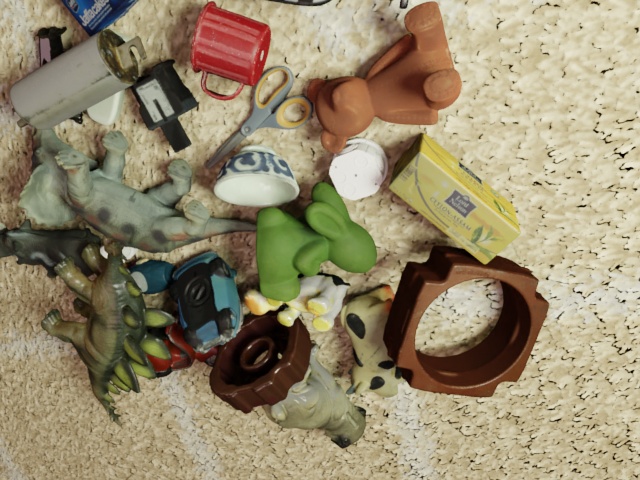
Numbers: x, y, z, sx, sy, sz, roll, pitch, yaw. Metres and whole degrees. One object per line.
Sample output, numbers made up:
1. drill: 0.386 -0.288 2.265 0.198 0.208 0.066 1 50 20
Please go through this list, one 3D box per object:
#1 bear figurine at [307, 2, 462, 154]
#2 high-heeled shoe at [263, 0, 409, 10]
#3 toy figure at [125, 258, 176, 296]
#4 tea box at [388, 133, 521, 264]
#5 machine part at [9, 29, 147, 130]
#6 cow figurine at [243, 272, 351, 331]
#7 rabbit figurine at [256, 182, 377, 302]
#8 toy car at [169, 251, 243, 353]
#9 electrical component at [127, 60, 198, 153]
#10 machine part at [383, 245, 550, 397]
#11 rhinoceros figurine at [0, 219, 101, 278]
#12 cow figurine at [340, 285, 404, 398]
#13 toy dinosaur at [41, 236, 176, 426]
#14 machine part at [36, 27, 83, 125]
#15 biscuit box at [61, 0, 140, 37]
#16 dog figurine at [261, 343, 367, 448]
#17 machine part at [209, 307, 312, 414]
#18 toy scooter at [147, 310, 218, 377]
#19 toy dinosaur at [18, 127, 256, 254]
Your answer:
1. bear figurine: 0.070 -0.190 0.670 0.196 0.132 0.120 -13 85 15
2. high-heeled shoe: 0.016 -0.350 0.628 0.249 0.086 0.145 6 113 6
3. toy figure: -0.325 0.066 0.933 0.155 0.057 0.064 -8 76 19
4. tea box: 0.180 -0.058 0.722 0.169 0.098 0.068 36 119 -7
5. machine part: -0.339 -0.218 0.741 0.243 0.079 0.079 -20 110 22
6. cow figurine: -0.039 0.084 0.859 0.168 0.098 0.068 4 128 31
7. rabbit figurine: -0.002 -0.002 0.780 0.170 0.121 0.158 1 122 3
8. toy car: -0.171 0.106 0.883 0.109 0.162 0.102 -31 150 14
9. electrical component: -0.219 -0.191 0.780 0.075 0.048 0.119 -23 109 24
10. machine part: 0.204 0.117 0.773 0.201 0.087 0.200 11 107 -12
11. rhinoceros figurine: -0.467 0.014 0.902 0.190 0.073 0.112 1 158 7
12. cow figurine: 0.087 0.178 0.872 0.127 0.085 0.194 -15 114 14
13. toy dinosaur: -0.348 0.161 0.884 0.199 0.105 0.471 36 133 8
14. machine part: -0.393 -0.246 0.802 0.084 0.039 0.138 16 120 11
15. biscuit box: -0.248 -0.327 0.669 0.203 0.059 0.062 -11 124 46
16. dog figurine: -0.001 0.299 0.910 0.121 0.172 0.190 -34 98 37
17. machine part: -0.095 0.192 0.875 0.179 0.179 0.056 -20 126 22
18. toy scooter: -0.261 0.180 0.950 0.184 0.075 0.135 -9 134 17
19. toy dinosaur: -0.291 -0.047 0.839 0.405 0.131 0.192 30 137 -11
